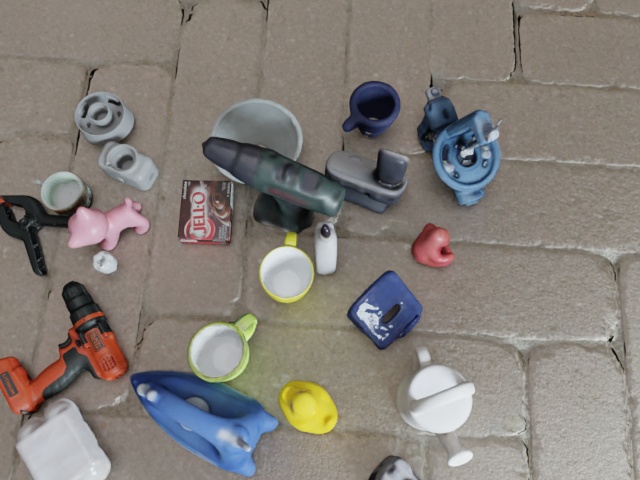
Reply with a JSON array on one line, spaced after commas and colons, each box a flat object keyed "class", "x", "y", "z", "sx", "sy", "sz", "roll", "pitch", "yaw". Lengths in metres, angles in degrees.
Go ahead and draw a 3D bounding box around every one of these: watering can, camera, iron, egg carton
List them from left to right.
[{"class": "egg carton", "x": -0.402, "y": 0.333, "z": 0.898, "sx": 0.107, "sy": 0.069, "sz": 0.150, "roll": -36, "pitch": 78, "yaw": -10}, {"class": "iron", "x": -0.201, "y": 0.266, "z": 0.882, "sx": 0.258, "sy": 0.141, "sz": 0.119, "roll": 24, "pitch": 75, "yaw": 6}, {"class": "camera", "x": 0.118, "y": 0.424, "z": 0.862, "sx": 0.137, "sy": 0.101, "sz": 0.143, "roll": -42, "pitch": 79, "yaw": -11}, {"class": "watering can", "x": 0.182, "y": 0.246, "z": 0.865, "sx": 0.101, "sy": 0.194, "sz": 0.172, "roll": -38, "pitch": 78, "yaw": -10}]

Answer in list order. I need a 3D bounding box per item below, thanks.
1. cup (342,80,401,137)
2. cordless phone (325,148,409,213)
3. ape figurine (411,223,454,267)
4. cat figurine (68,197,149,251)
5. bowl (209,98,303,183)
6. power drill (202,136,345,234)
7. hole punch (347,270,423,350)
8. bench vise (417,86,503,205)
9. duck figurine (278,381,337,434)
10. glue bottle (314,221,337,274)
[{"class": "cup", "x": 0.087, "y": -0.222, "z": 1.049, "sx": 0.118, "sy": 0.095, "sz": 0.091, "roll": -39, "pitch": 78, "yaw": -11}, {"class": "cordless phone", "x": 0.083, "y": -0.128, "z": 0.976, "sx": 0.147, "sy": 0.185, "sz": 0.094, "roll": 17, "pitch": 75, "yaw": 4}, {"class": "ape figurine", "x": 0.198, "y": 0.005, "z": 0.987, "sx": 0.076, "sy": 0.092, "sz": 0.078, "roll": -8, "pitch": 74, "yaw": -3}, {"class": "cat figurine", "x": -0.370, "y": -0.032, "z": 0.978, "sx": 0.128, "sy": 0.118, "sz": 0.067, "roll": -32, "pitch": 77, "yaw": -9}, {"class": "bowl", "x": -0.114, "y": -0.168, "z": 1.042, "sx": 0.167, "sy": 0.075, "sz": 0.167, "roll": 0, "pitch": 74, "yaw": -1}, {"class": "power drill", "x": -0.073, "y": -0.084, "z": 0.949, "sx": 0.229, "sy": 0.208, "sz": 0.076, "roll": 18, "pitch": 75, "yaw": 5}, {"class": "hole punch", "x": 0.112, "y": 0.118, "z": 0.955, "sx": 0.109, "sy": 0.091, "sz": 0.101, "roll": -43, "pitch": 79, "yaw": -12}, {"class": "bench vise", "x": 0.228, "y": -0.177, "z": 0.973, "sx": 0.121, "sy": 0.220, "sz": 0.207, "roll": -39, "pitch": 78, "yaw": -10}, {"class": "duck figurine", "x": -0.020, "y": 0.266, "z": 0.913, "sx": 0.104, "sy": 0.086, "sz": 0.077, "roll": 34, "pitch": 77, "yaw": 9}, {"class": "glue bottle", "x": 0.009, "y": 0.003, "z": 0.943, "sx": 0.037, "sy": 0.173, "sz": 0.078, "roll": -4, "pitch": 74, "yaw": -1}]
